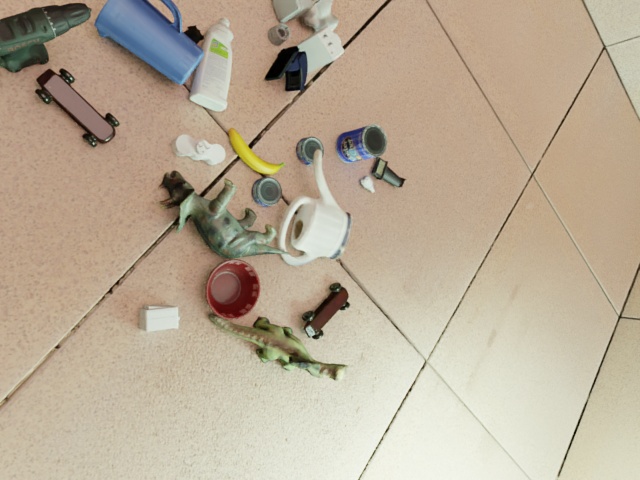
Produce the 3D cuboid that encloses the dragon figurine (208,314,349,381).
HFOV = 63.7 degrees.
[{"bbox_3d":[-0.091,0.298,1.390,0.406,0.243,0.123,27,79,-33],"label":"dragon figurine"}]

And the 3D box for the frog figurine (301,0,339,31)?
[{"bbox_3d":[-0.003,-0.717,1.614,0.156,0.123,0.140,65,39,-58],"label":"frog figurine"}]

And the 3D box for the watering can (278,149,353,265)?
[{"bbox_3d":[0.005,-0.077,1.538,0.223,0.105,0.346,20,95,-31],"label":"watering can"}]
